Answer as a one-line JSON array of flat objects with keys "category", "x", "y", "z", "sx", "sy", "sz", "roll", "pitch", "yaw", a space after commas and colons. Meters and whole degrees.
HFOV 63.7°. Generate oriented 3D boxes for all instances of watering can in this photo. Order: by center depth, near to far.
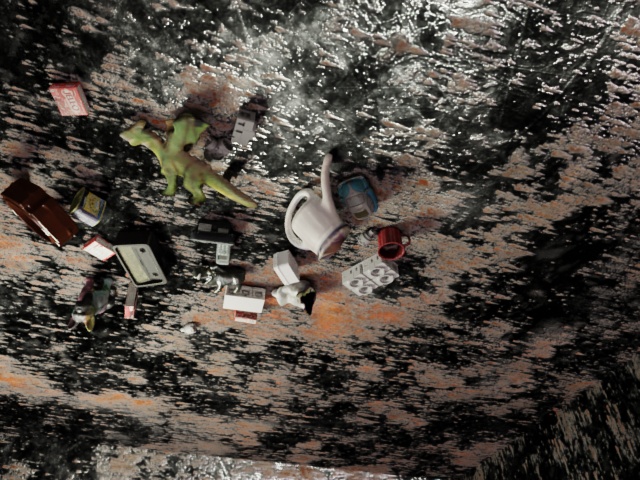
[{"category": "watering can", "x": 0.005, "y": -0.080, "z": 1.597, "sx": 0.105, "sy": 0.226, "sz": 0.340, "roll": -23, "pitch": 154, "yaw": -48}]

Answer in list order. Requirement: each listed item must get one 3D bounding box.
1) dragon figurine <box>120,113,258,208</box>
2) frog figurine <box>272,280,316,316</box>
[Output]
[{"category": "dragon figurine", "x": -0.360, "y": -0.235, "z": 1.447, "sx": 0.410, "sy": 0.125, "sz": 0.237, "roll": 13, "pitch": 127, "yaw": 4}, {"category": "frog figurine", "x": -0.097, "y": 0.207, "z": 1.973, "sx": 0.160, "sy": 0.124, "sz": 0.135, "roll": 13, "pitch": 161, "yaw": 42}]
